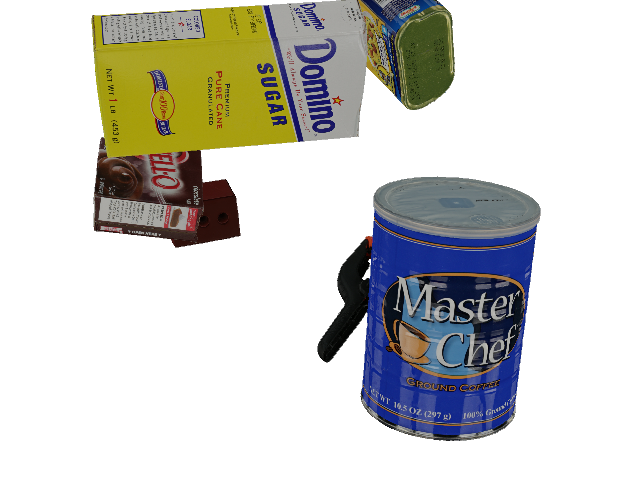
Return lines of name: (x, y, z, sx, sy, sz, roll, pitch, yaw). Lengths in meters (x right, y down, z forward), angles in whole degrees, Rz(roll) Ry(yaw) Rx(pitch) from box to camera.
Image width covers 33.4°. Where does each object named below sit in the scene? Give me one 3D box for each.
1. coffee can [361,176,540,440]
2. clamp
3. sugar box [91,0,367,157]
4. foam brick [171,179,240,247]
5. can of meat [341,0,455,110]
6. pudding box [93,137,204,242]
coffee can: (0.081, 0.040, 0.680, 0.103, 0.140, 0.103, 2, 20, -1)
clamp: (0.068, 0.065, 1.159, 0.120, 0.171, 0.039, 7, -41, 6)
sugar box: (-0.059, -0.107, 0.714, 0.176, 0.048, 0.093, -4, -42, -7)
foam brick: (-0.136, -0.031, 1.207, 0.078, 0.053, 0.051, -11, 29, -11)
can of meat: (0.065, -0.169, 0.873, 0.057, 0.084, 0.102, -30, -36, -11)
pudding box: (-0.147, -0.045, 0.914, 0.090, 0.039, 0.113, 6, 32, -11)
